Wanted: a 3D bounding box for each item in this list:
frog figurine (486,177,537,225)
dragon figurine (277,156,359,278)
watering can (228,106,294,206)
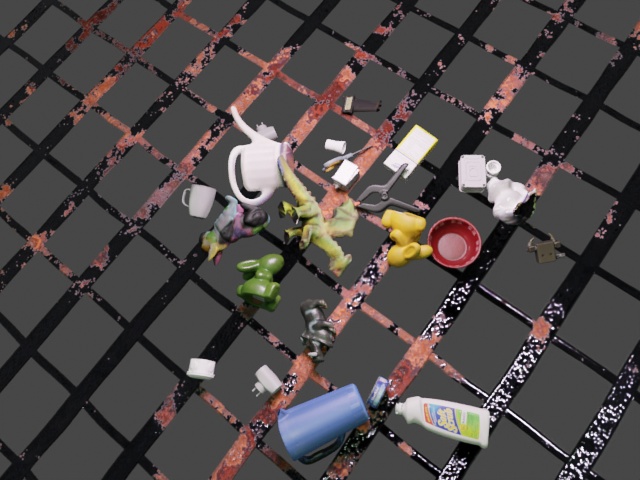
[{"bbox_3d":[0.582,-0.122,1.602,0.138,0.121,0.161,-56,38,-2],"label":"frog figurine"},{"bbox_3d":[0.005,-0.082,1.635,0.243,0.120,0.414,-4,77,-25],"label":"dragon figurine"},{"bbox_3d":[-0.200,-0.286,1.718,0.224,0.104,0.349,-4,86,6],"label":"watering can"}]
